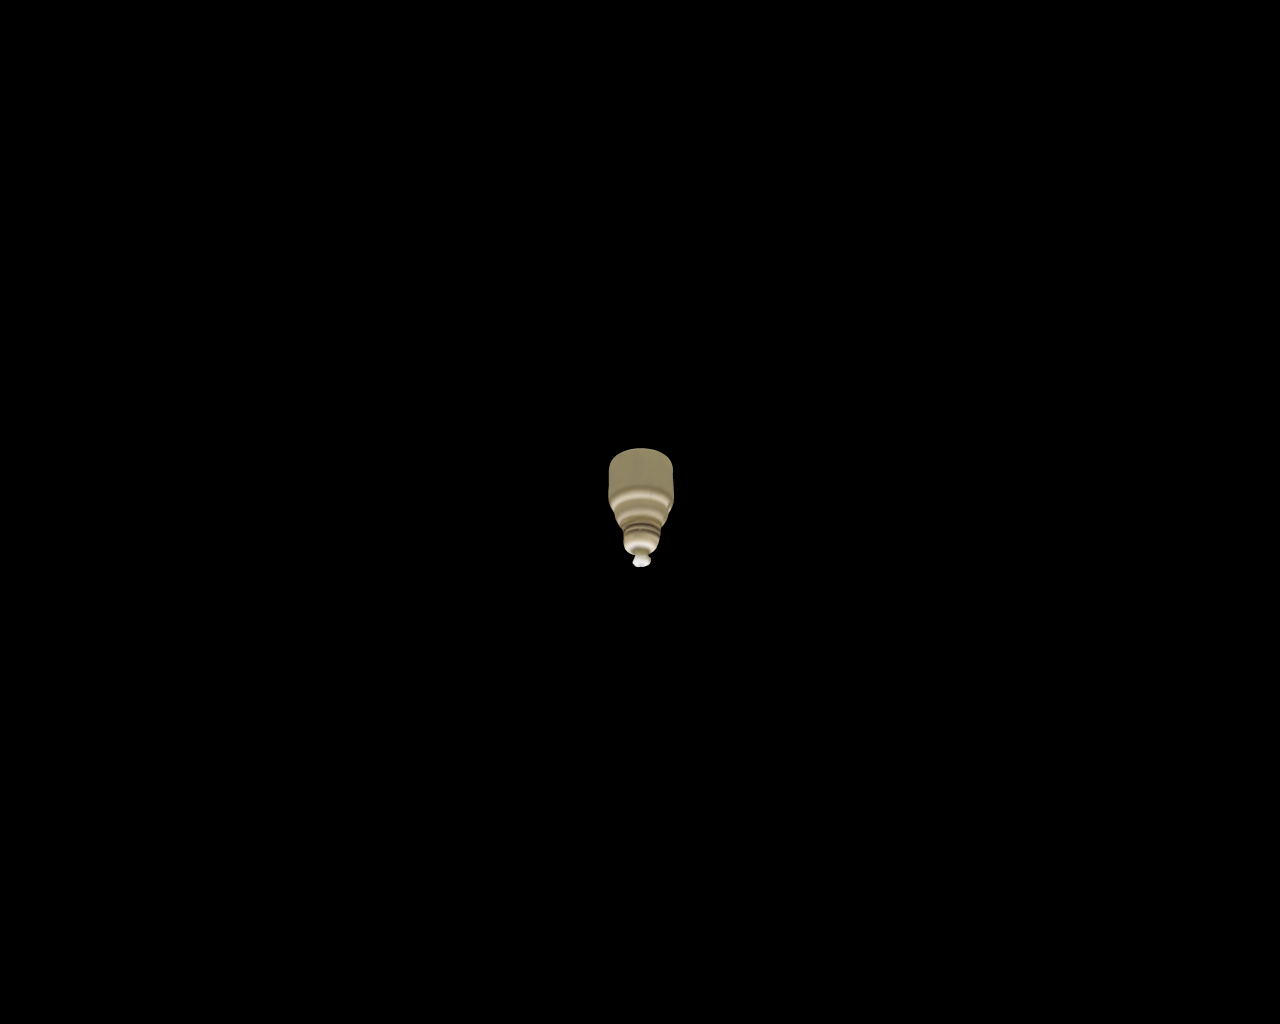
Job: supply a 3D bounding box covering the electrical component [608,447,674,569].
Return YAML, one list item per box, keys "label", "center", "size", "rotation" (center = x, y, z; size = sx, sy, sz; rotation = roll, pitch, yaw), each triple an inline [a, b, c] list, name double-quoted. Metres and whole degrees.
- label: "electrical component"
  center: [0.001, -0.003, 0.650]
  size: [0.040, 0.078, 0.040]
  rotation: [0, -31, 0]
